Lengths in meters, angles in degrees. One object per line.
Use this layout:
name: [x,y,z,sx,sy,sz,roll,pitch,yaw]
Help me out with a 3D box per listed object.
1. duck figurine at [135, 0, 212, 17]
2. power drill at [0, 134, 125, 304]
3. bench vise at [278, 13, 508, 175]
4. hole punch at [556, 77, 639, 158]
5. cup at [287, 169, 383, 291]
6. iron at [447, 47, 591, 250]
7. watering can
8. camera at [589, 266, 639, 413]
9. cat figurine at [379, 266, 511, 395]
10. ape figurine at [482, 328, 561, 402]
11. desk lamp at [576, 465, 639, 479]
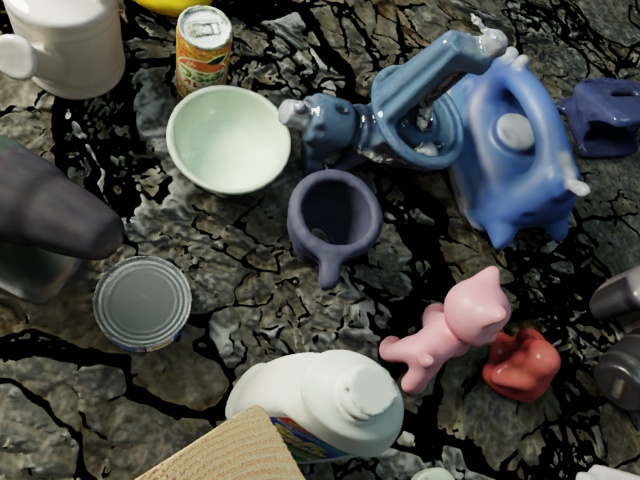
duck figurine: [-0.170,-0.308,0.643,0.105,0.086,0.077,6,68,-13]
power drill: [-0.249,-0.022,0.443,0.229,0.208,0.076,28,65,-3]
bench vise: [0.074,-0.123,0.565,0.208,0.219,0.121,-19,75,-21]
hole punch: [0.381,-0.169,0.738,0.109,0.091,0.101,-7,72,-18]
cup: [0.005,0.002,0.567,0.092,0.095,0.118,9,67,-12]
iron: [0.218,-0.127,0.649,0.119,0.141,0.258,-8,72,-18]
watering can: [-0.239,-0.219,0.529,0.101,0.194,0.173,-2,70,-16]
camera: [0.360,0.110,0.620,0.137,0.100,0.143,-28,79,-23]
cat figurine: [0.132,0.086,0.557,0.128,0.117,0.067,-36,82,-24]
ape figurine: [0.208,0.124,0.577,0.078,0.092,0.076,-18,75,-21]
desk lamp: [0.334,0.240,0.500,0.118,0.213,0.203,20,66,-7]
